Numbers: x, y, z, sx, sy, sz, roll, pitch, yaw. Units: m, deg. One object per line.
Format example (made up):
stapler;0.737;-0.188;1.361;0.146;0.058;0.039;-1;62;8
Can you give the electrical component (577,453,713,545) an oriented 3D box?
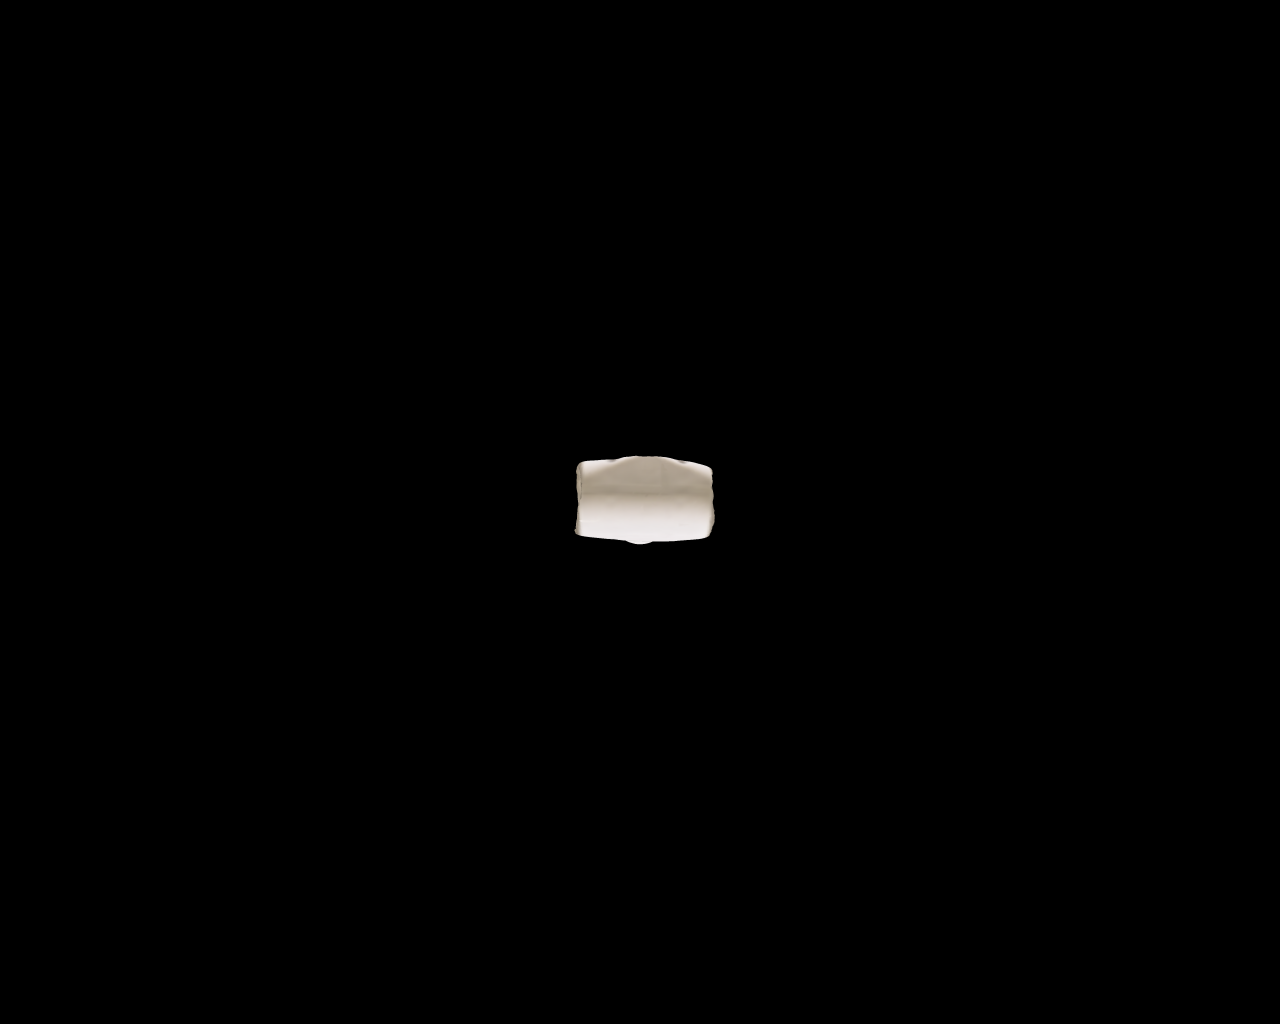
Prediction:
electrical component;0.001;-0.003;0.650;0.077;0.044;0.079;1;-15;-5
